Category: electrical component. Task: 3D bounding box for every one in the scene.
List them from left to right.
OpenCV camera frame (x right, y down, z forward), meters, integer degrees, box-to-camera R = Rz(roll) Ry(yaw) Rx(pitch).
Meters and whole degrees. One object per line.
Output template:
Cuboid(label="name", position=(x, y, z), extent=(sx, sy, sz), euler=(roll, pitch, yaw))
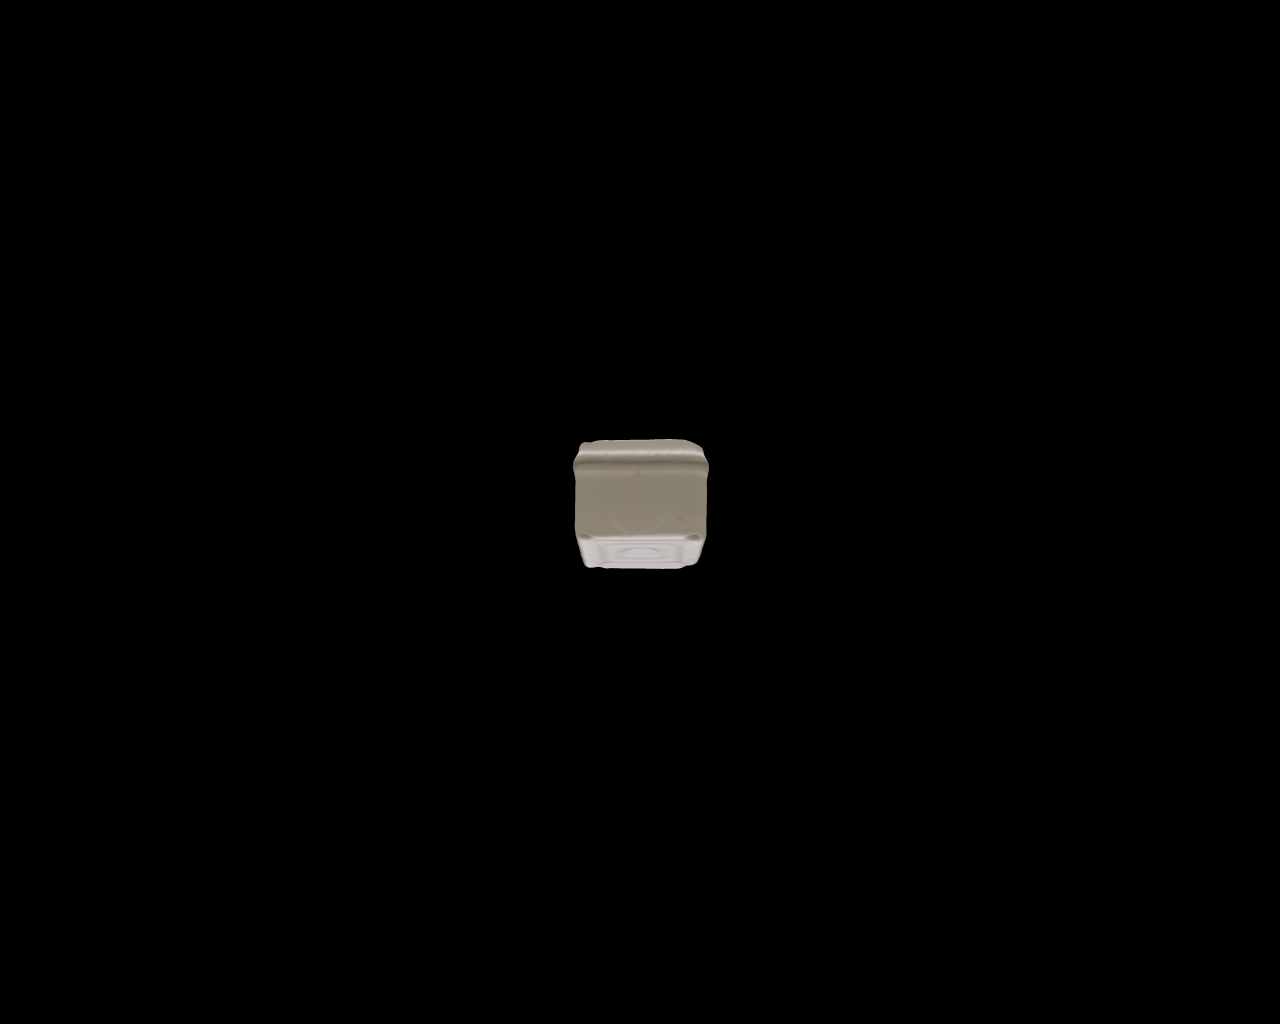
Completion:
Cuboid(label="electrical component", position=(0.001, -0.003, 0.650), extent=(0.078, 0.057, 0.113), euler=(0, -13, 0))
